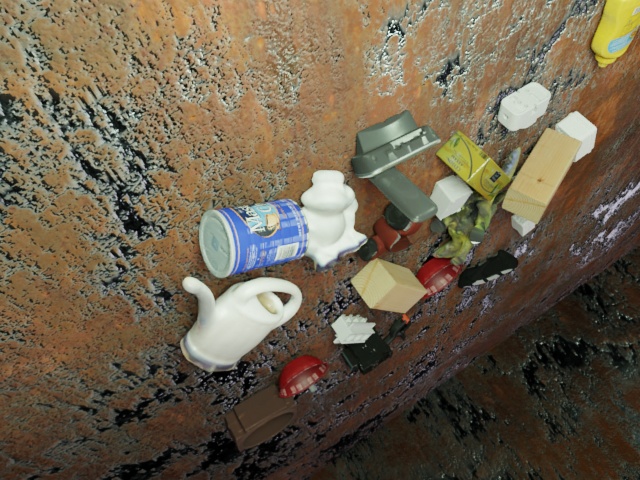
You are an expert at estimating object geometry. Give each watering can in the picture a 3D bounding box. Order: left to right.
[{"bbox_3d":[-0.172,0.143,0.939,0.222,0.106,0.345,-46,151,17],"label":"watering can"}]

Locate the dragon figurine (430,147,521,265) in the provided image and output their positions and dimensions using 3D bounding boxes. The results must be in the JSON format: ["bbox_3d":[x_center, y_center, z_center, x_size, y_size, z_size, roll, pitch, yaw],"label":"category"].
[{"bbox_3d":[0.404,-0.080,1.296,0.246,0.123,0.402,-27,156,-53],"label":"dragon figurine"}]

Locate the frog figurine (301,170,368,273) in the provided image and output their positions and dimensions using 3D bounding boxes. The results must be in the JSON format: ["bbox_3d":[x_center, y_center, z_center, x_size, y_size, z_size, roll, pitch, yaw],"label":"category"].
[{"bbox_3d":[0.003,-0.045,0.898,0.138,0.124,0.157,-23,112,-9],"label":"frog figurine"}]
